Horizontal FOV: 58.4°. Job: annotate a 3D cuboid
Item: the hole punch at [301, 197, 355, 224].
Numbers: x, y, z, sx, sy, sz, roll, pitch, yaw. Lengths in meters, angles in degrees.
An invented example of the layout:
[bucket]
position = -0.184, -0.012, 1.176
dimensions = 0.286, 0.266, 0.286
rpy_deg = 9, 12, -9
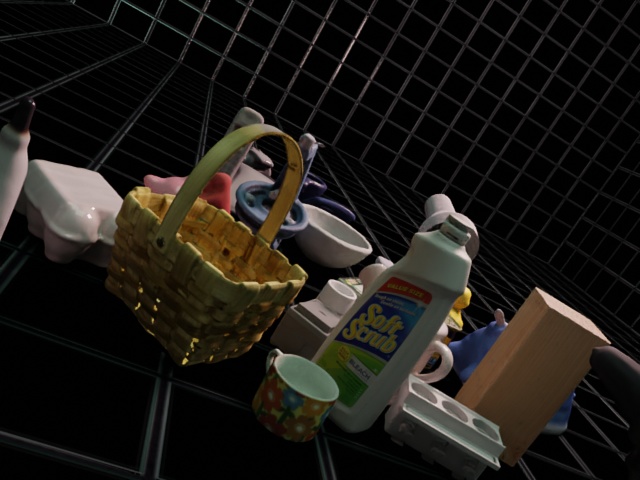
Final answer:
[hole punch]
position = 0.008, -0.053, 1.235
dimensions = 0.109, 0.091, 0.101
rpy_deg = 25, 16, -21

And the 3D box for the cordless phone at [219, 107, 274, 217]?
[cordless phone]
position = -0.131, -0.135, 1.047
dimensions = 0.148, 0.185, 0.094
rpy_deg = 28, 15, -9

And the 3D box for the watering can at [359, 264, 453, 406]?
[watering can]
position = 0.105, 0.098, 0.727
dimensions = 0.172, 0.194, 0.101
rpy_deg = 36, 16, 21

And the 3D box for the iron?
[iron]
position = 0.328, 0.209, 0.904
dimensions = 0.259, 0.141, 0.118
rpy_deg = 26, 15, -18

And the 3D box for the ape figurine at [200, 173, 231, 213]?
[ape figurine]
position = -0.173, -0.068, 0.928
dimensions = 0.076, 0.092, 0.078
rpy_deg = 37, 16, 23

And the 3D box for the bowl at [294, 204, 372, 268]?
[bowl]
position = 0.010, 0.004, 1.084
dimensions = 0.167, 0.074, 0.167
rpy_deg = 29, 15, -8

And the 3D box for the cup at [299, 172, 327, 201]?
[cup]
position = -0.046, -0.102, 1.283
dimensions = 0.092, 0.095, 0.118
rpy_deg = 30, 15, -2

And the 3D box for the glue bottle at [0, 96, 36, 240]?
[glue bottle]
position = -0.276, -0.043, 0.485
dimensions = 0.037, 0.173, 0.078
rpy_deg = 21, 17, -33

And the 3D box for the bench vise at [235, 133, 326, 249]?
[bench vise]
position = -0.069, -0.080, 0.918
dimensions = 0.122, 0.219, 0.207
rpy_deg = 26, 15, -16

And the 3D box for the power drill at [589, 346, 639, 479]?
[power drill]
position = 0.361, 0.265, 0.651
dimensions = 0.229, 0.208, 0.076
rpy_deg = 36, 16, 20

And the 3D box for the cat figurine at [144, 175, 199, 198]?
[cat figurine]
position = -0.175, -0.029, 0.744
dimensions = 0.128, 0.117, 0.067
rpy_deg = 32, 15, 4

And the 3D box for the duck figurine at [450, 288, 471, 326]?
[duck figurine]
position = 0.267, 0.130, 1.151
dimensions = 0.077, 0.086, 0.105
rpy_deg = 36, 16, 20

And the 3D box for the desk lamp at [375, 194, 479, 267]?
[desk lamp]
position = 0.219, 0.015, 1.183
dimensions = 0.118, 0.213, 0.203
rpy_deg = 27, 15, -15

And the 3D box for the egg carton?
[egg carton]
position = -0.278, -0.032, 0.648
dimensions = 0.150, 0.069, 0.108
rpy_deg = 40, 17, 32

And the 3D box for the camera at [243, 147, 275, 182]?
[camera]
position = -0.144, -0.128, 1.166
dimensions = 0.144, 0.101, 0.136
rpy_deg = 16, 21, -44
